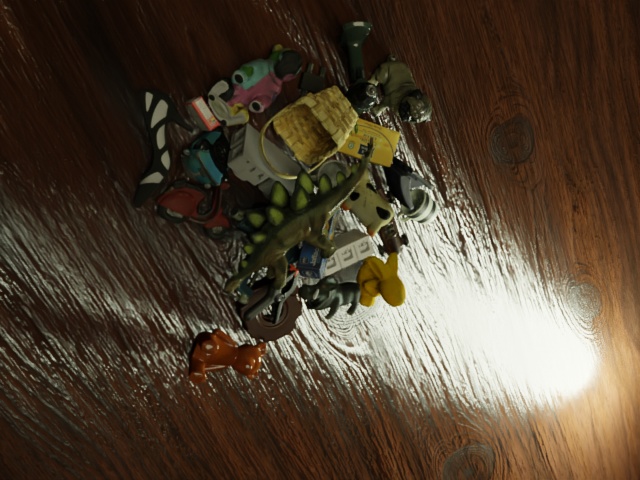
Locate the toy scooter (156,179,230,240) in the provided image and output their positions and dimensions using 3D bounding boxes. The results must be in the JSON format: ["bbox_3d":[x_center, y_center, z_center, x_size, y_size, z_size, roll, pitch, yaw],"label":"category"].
[{"bbox_3d":[-0.283,-0.089,1.261,0.184,0.075,0.135,23,94,-29],"label":"toy scooter"}]

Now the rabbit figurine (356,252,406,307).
[{"bbox_3d":[0.179,0.113,1.449,0.122,0.173,0.162,-7,110,-17],"label":"rabbit figurine"}]

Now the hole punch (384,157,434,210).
[{"bbox_3d":[0.222,-0.153,1.430,0.115,0.142,0.092,38,101,-28],"label":"hole punch"}]

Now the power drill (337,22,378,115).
[{"bbox_3d":[0.095,-0.403,1.273,0.086,0.232,0.207,-10,88,-7],"label":"power drill"}]

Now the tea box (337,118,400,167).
[{"bbox_3d":[0.111,-0.257,1.389,0.169,0.068,0.098,11,97,-26],"label":"tea box"}]

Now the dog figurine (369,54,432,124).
[{"bbox_3d":[0.213,-0.378,1.335,0.121,0.191,0.172,-19,107,-18],"label":"dog figurine"}]

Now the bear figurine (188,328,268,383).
[{"bbox_3d":[-0.226,0.302,1.351,0.196,0.132,0.120,24,97,-20],"label":"bear figurine"}]

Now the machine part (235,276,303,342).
[{"bbox_3d":[-0.131,0.179,1.399,0.179,0.056,0.179,-6,106,-21],"label":"machine part"}]

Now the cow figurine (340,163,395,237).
[{"bbox_3d":[0.113,-0.117,1.390,0.127,0.085,0.195,-43,87,7],"label":"cow figurine"}]

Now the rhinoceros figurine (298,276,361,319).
[{"bbox_3d":[0.028,0.147,1.423,0.190,0.073,0.112,3,121,-34],"label":"rhinoceros figurine"}]

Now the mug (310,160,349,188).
[{"bbox_3d":[0.005,-0.160,1.346,0.109,0.107,0.080,-15,106,-15],"label":"mug"}]

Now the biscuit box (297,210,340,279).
[{"bbox_3d":[-0.003,-0.004,1.345,0.063,0.059,0.202,8,62,13],"label":"biscuit box"}]

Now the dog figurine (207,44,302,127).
[{"bbox_3d":[-0.139,-0.368,1.245,0.108,0.192,0.219,56,45,-21],"label":"dog figurine"}]

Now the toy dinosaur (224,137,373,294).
[{"bbox_3d":[-0.037,-0.046,1.212,0.471,0.105,0.198,-39,127,-13],"label":"toy dinosaur"}]

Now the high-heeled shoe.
[{"bbox_3d":[-0.389,-0.206,1.191,0.145,0.086,0.248,33,88,-17],"label":"high-heeled shoe"}]

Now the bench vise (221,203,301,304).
[{"bbox_3d":[-0.152,0.036,1.308,0.223,0.129,0.240,45,64,-45],"label":"bench vise"}]

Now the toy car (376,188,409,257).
[{"bbox_3d":[0.182,-0.044,1.471,0.089,0.053,0.201,-20,111,-1],"label":"toy car"}]

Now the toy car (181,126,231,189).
[{"bbox_3d":[-0.263,-0.187,1.224,0.103,0.162,0.109,-15,125,19],"label":"toy car"}]

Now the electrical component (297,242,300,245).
[{"bbox_3d":[-0.048,-0.042,1.356,0.045,0.102,0.078,-15,111,22],"label":"electrical component"}]

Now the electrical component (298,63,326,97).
[{"bbox_3d":[-0.019,-0.386,1.329,0.063,0.021,0.094,12,97,-25],"label":"electrical component"}]
